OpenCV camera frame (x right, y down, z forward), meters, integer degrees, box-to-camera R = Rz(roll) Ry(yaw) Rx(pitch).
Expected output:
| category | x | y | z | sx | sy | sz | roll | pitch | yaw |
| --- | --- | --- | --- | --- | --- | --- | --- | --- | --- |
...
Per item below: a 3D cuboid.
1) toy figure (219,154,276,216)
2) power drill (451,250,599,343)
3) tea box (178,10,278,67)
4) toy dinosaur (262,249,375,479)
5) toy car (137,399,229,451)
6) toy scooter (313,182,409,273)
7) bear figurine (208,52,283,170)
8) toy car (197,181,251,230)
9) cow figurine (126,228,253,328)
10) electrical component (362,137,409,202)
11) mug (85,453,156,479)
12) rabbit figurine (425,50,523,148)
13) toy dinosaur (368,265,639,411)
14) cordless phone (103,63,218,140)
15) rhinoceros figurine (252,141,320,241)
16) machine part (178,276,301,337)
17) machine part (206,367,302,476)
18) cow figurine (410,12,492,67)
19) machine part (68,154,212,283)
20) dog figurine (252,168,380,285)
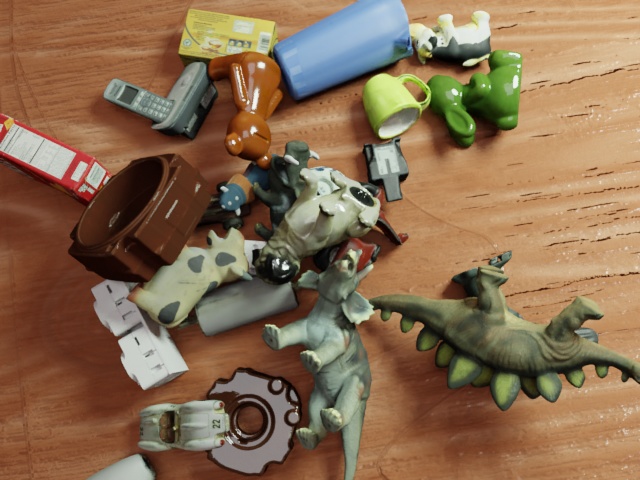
| category | x | y | z | sx | sy | sz | roll | pitch | yaw |
| --- | --- | --- | --- | --- | --- | --- | --- | --- | --- |
| toy figure | -0.124 | -0.098 | 0.956 | 0.064 | 0.058 | 0.154 | 49 | 59 | 0 |
| power drill | 0.335 | 0.125 | 0.926 | 0.232 | 0.086 | 0.207 | -22 | 87 | -1 |
| tea box | -0.173 | -0.368 | 1.024 | 0.170 | 0.068 | 0.098 | 11 | 80 | 3 |
| toy dinosaur | 0.030 | 0.203 | 0.875 | 0.192 | 0.131 | 0.404 | -30 | 116 | -44 |
| toy car | -0.221 | 0.297 | 0.858 | 0.202 | 0.056 | 0.073 | -17 | 70 | 35 |
| toy scooter | 0.080 | 0.001 | 0.947 | 0.135 | 0.075 | 0.184 | 31 | 91 | -18 |
| bear figurine | -0.132 | -0.224 | 0.949 | 0.132 | 0.120 | 0.195 | 2 | 82 | 46 |
| toy car | -0.229 | -0.051 | 0.973 | 0.202 | 0.053 | 0.089 | -10 | 76 | 0 |
| cow figurine | -0.196 | 0.057 | 0.865 | 0.127 | 0.085 | 0.195 | 45 | 81 | -14 |
| electrical component | 0.125 | -0.124 | 0.985 | 0.075 | 0.047 | 0.119 | -14 | 80 | -2 |
| mug | -0.318 | 0.407 | 0.869 | 0.107 | 0.080 | 0.109 | -37 | 76 | -15 |
| rabbit figurine | 0.280 | -0.254 | 0.995 | 0.170 | 0.121 | 0.159 | 6 | 86 | 20 |
| toy dinosaur | 0.257 | 0.142 | 0.835 | 0.472 | 0.105 | 0.198 | 19 | 96 | 31 |
| cordless phone | -0.299 | -0.280 | 1.003 | 0.184 | 0.088 | 0.146 | 24 | 80 | 9 |
| rhinoceros figurine | -0.054 | -0.075 | 0.916 | 0.112 | 0.073 | 0.190 | 24 | 117 | 38 |
| machine part | -0.126 | 0.106 | 0.928 | 0.243 | 0.079 | 0.079 | -19 | 80 | -3 |
| machine part | -0.118 | 0.302 | 0.900 | 0.179 | 0.056 | 0.179 | 0 | 79 | 2 |
| cow figurine | 0.243 | -0.373 | 1.026 | 0.167 | 0.068 | 0.098 | -7 | 85 | 0 |
| machine part | -0.286 | -0.038 | 0.848 | 0.202 | 0.087 | 0.201 | 0 | 54 | 40 |
| dog figurine | -0.005 | -0.005 | 0.875 | 0.172 | 0.190 | 0.121 | 12 | 38 | -31 |
